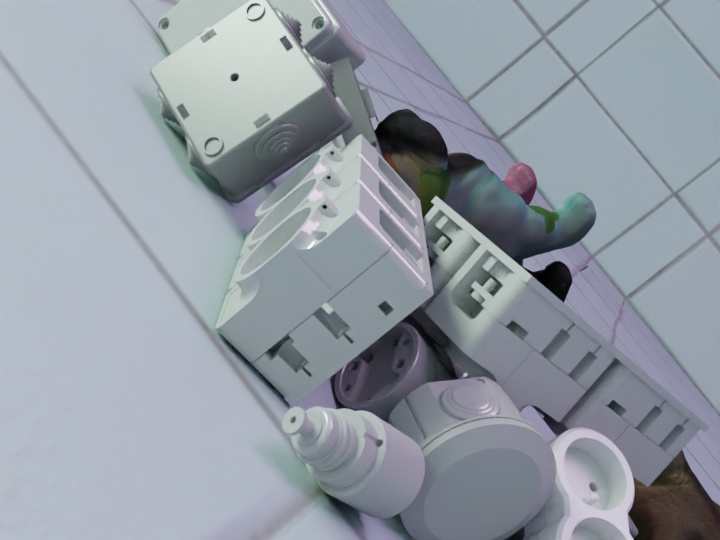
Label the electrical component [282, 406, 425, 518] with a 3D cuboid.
[{"bbox_3d":[-0.005,0.081,0.474,0.078,0.040,0.040,38,19,-41],"label":"electrical component"}]

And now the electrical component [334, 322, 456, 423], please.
[{"bbox_3d":[0.022,0.064,0.576,0.047,0.055,0.055,47,14,-31],"label":"electrical component"}]

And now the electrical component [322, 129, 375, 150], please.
[{"bbox_3d":[-0.012,-0.108,0.932,0.077,0.044,0.079,53,15,9],"label":"electrical component"}]

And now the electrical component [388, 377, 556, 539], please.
[{"bbox_3d":[0.052,0.096,0.534,0.080,0.080,0.051,41,11,-33],"label":"electrical component"}]

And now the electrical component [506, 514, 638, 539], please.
[{"bbox_3d":[0.109,0.142,0.622,0.077,0.066,0.047,37,20,-43],"label":"electrical component"}]

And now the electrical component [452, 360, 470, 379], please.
[{"bbox_3d":[0.065,0.070,0.720,0.078,0.040,0.040,48,14,-8],"label":"electrical component"}]

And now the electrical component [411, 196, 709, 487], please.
[{"bbox_3d":[0.106,0.048,0.628,0.186,0.060,0.105,36,7,-35],"label":"electrical component"}]

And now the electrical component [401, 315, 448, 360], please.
[{"bbox_3d":[0.009,0.035,0.635,0.081,0.042,0.063,39,14,-40],"label":"electrical component"}]

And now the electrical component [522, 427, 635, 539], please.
[{"bbox_3d":[0.103,0.158,0.553,0.052,0.073,0.138,17,54,-20],"label":"electrical component"}]

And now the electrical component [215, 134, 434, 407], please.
[{"bbox_3d":[-0.019,-0.010,0.560,0.061,0.089,0.150,47,14,-15],"label":"electrical component"}]

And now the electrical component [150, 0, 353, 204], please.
[{"bbox_3d":[-0.066,-0.103,0.640,0.099,0.100,0.048,57,3,25],"label":"electrical component"}]

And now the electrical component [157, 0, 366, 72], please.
[{"bbox_3d":[-0.070,-0.158,0.746,0.108,0.109,0.056,58,13,27],"label":"electrical component"}]
